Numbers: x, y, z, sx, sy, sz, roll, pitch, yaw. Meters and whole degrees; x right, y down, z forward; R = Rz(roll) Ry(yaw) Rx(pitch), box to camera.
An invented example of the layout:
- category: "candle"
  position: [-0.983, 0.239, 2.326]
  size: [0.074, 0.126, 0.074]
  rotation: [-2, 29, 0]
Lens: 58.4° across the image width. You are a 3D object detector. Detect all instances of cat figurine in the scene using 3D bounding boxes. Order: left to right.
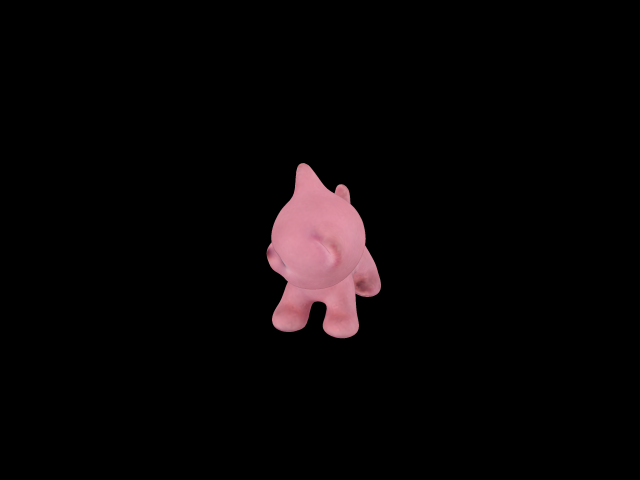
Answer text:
- category: "cat figurine"
  position: [0.004, 0.001, 0.400]
  size: [0.067, 0.118, 0.128]
  rotation: [6, 24, 14]
